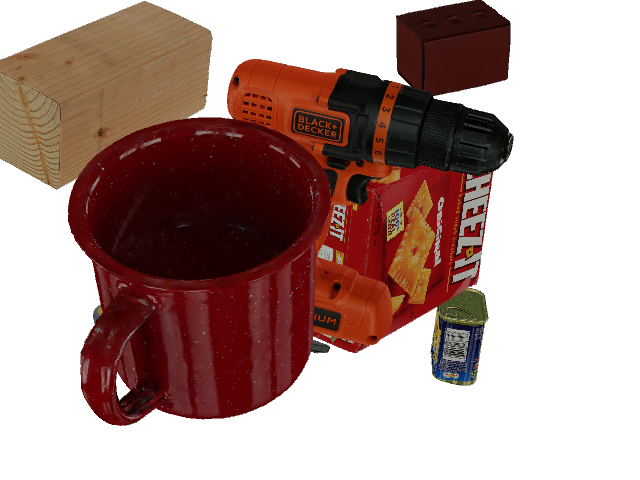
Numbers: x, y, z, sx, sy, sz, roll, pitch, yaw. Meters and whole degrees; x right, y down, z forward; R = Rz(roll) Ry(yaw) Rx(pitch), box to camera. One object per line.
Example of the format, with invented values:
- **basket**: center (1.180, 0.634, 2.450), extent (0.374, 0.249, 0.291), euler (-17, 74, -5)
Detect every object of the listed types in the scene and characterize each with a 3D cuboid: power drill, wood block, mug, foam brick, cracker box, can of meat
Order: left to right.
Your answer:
- **wood block**: center (-0.201, -0.141, 0.994), extent (0.090, 0.091, 0.205), euler (28, 39, 21)
- **mug**: center (-0.048, 0.021, 0.397), extent (0.093, 0.081, 0.117), euler (18, 46, 18)
- **power drill**: center (0.024, -0.022, 0.716), extent (0.184, 0.188, 0.057), euler (15, 33, 12)
- **cracker box**: center (0.081, -0.007, 1.016), extent (0.072, 0.164, 0.213), euler (22, 29, 34)
- **foam brick**: center (0.106, -0.154, 0.852), extent (0.078, 0.051, 0.053), euler (-14, 36, -15)
- **can of meat**: center (0.161, 0.111, 1.254), extent (0.057, 0.084, 0.102), euler (7, 20, 2)

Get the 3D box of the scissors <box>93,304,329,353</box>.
- **scissors**: center (-0.095, 0.066, 0.811), extent (0.096, 0.016, 0.202), euler (-23, 30, -37)
